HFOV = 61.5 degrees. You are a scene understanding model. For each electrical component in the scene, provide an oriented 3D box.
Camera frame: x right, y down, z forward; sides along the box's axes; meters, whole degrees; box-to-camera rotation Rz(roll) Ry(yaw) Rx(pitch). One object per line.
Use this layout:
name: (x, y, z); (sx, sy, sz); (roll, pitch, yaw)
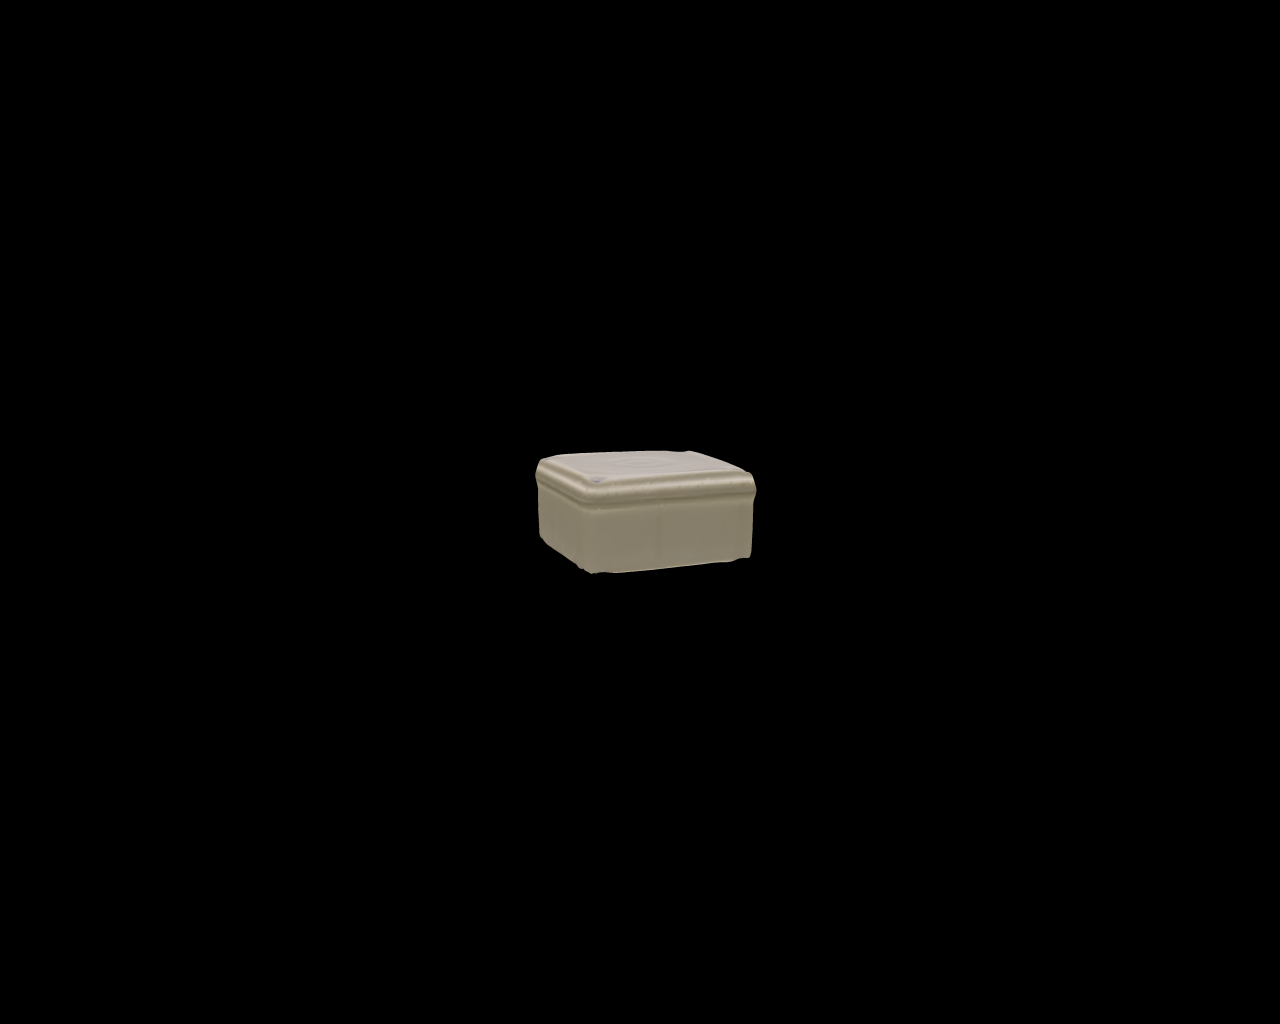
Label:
electrical component: (0.001, -0.003, 0.650); (0.109, 0.056, 0.109); (-4, 12, -20)
